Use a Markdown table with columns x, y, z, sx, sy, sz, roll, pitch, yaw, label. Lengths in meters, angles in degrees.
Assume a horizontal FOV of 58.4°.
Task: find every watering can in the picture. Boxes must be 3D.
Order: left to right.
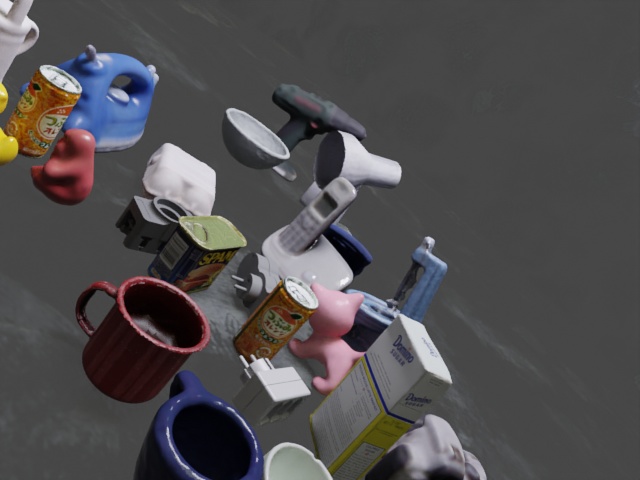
| x | y | z | sx | sy | sz | roll | pitch | yaw | label |
| --- | --- | --- | --- | --- | --- | --- | --- | --- | --- |
| -0.415 | -0.276 | 0.700 | 0.101 | 0.194 | 0.173 | 36 | 19 | -11 | watering can |

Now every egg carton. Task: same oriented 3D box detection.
| x | y | z | sx | sy | sz | roll | pitch | yaw | label |
| --- | --- | --- | --- | --- | --- | --- | --- | --- | --- |
| -0.210 | -0.081 | 0.851 | 0.107 | 0.069 | 0.150 | 31 | 20 | -25 | egg carton |

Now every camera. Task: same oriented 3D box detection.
| x | y | z | sx | sy | sz | roll | pitch | yaw | label |
| --- | --- | --- | --- | --- | --- | --- | --- | --- | --- |
| 0.126 | 0.255 | 0.688 | 0.144 | 0.100 | 0.136 | 32 | 20 | -25 | camera |

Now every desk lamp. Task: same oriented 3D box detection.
| x | y | z | sx | sy | sz | roll | pitch | yaw | label |
| --- | --- | --- | --- | --- | --- | --- | --- | --- | --- |
| 0.056 | -0.101 | 1.187 | 0.204 | 0.213 | 0.117 | 25 | 23 | -38 | desk lamp |

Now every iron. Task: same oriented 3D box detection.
| x | y | z | sx | sy | sz | roll | pitch | yaw | label |
| --- | --- | --- | --- | --- | --- | --- | --- | --- | --- |
| -0.310 | -0.222 | 0.866 | 0.118 | 0.141 | 0.259 | 41 | 18 | 3 | iron |

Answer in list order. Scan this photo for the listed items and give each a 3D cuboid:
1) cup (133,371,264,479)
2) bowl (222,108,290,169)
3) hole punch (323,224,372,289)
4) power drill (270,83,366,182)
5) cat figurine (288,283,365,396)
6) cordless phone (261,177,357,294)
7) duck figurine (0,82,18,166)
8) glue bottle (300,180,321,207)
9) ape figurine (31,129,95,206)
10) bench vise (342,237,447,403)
| x | y | z | sx | sy | sz | roll | pitch | yaw | label |
| --- | --- | --- | --- | --- | --- | --- | --- | --- | --- |
| -0.109 | 0.169 | 0.436 | 0.092 | 0.095 | 0.117 | 22 | 26 | -44 | cup |
| -0.151 | -0.205 | 1.240 | 0.168 | 0.074 | 0.167 | 36 | 19 | -14 | bowl |
| 0.042 | 0.020 | 1.075 | 0.108 | 0.091 | 0.101 | 41 | 18 | 1 | hole punch |
| -0.037 | -0.245 | 1.344 | 0.230 | 0.208 | 0.075 | 39 | 18 | -5 | power drill |
| 0.021 | 0.123 | 0.759 | 0.127 | 0.117 | 0.067 | 50 | 21 | 28 | cat figurine |
| 0.008 | 0.003 | 0.900 | 0.147 | 0.185 | 0.094 | 48 | 20 | 22 | cordless phone |
| -0.376 | -0.139 | 0.634 | 0.105 | 0.086 | 0.077 | 38 | 18 | -6 | duck figurine |
| 0.026 | -0.144 | 1.290 | 0.037 | 0.173 | 0.078 | 43 | 18 | 9 | glue bottle |
| -0.296 | -0.092 | 0.673 | 0.076 | 0.092 | 0.078 | 39 | 18 | -4 | ape figurine |
| 0.123 | 0.117 | 0.808 | 0.207 | 0.219 | 0.122 | 47 | 19 | 20 | bench vise |
